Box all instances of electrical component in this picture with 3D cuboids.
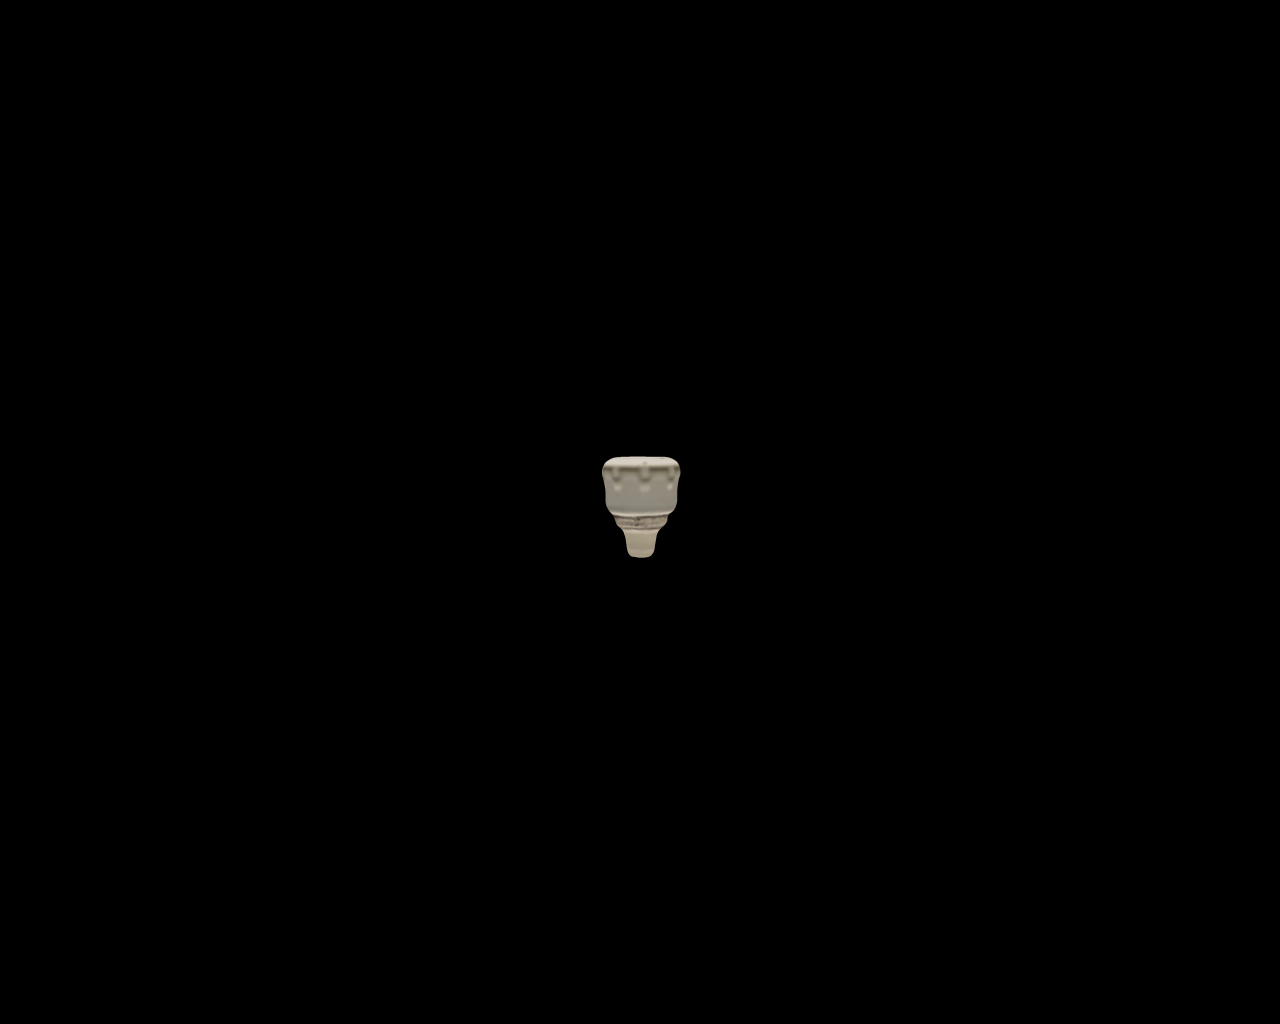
[{"bbox_3d":[0.001,-0.003,0.650,0.048,0.062,0.048,0,4,0],"label":"electrical component"}]
